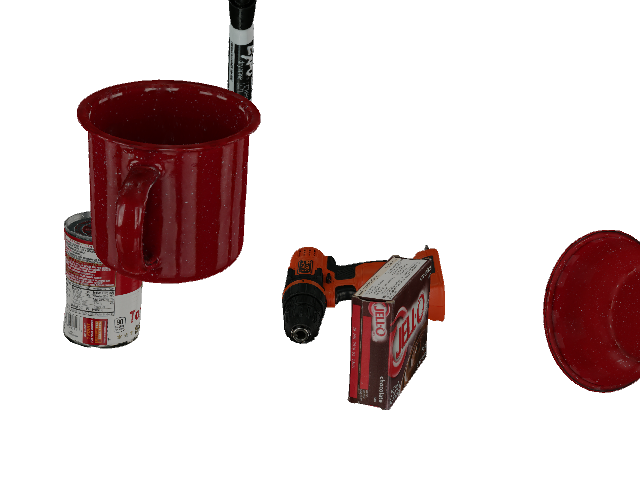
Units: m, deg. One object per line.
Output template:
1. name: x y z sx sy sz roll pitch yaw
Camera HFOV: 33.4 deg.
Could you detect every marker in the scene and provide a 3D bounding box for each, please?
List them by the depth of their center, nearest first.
1. marker: -0.057 -0.134 0.765 0.020 0.020 0.121 0 -32 -5

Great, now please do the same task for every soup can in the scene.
1. soup can: -0.187 0.034 0.916 0.068 0.102 0.068 6 20 -2

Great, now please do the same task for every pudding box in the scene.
1. pudding box: 0.056 0.070 0.848 0.039 0.090 0.113 8 19 17

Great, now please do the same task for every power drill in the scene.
1. power drill: 0.049 0.060 1.242 0.187 0.057 0.184 -1 28 3

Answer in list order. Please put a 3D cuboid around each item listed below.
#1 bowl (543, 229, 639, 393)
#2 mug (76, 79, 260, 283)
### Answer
1. bowl: 0.295 0.070 1.031 0.161 0.162 0.055 0 0 -28
2. mug: -0.081 -0.025 0.551 0.093 0.081 0.117 7 28 4
